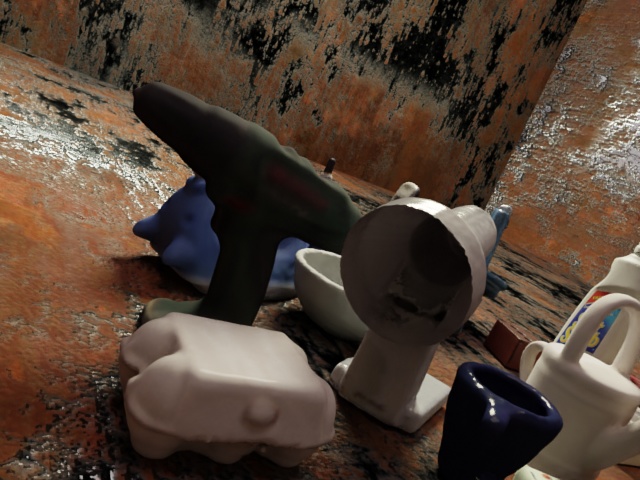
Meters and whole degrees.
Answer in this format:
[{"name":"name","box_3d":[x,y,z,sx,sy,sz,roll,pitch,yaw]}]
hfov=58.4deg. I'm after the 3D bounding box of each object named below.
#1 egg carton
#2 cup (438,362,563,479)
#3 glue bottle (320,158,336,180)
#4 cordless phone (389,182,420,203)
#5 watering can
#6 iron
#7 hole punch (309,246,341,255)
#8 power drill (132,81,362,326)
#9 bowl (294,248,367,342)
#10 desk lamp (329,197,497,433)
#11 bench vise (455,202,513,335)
[{"name":"egg carton","box_3d":[-0.064,0.106,0.403,0.151,0.069,0.107,16,13,-31]},{"name":"cup","box_3d":[0.135,0.165,0.468,0.091,0.095,0.118,28,12,21]},{"name":"glue bottle","box_3d":[-0.008,-0.066,1.031,0.078,0.173,0.037,15,14,-37]},{"name":"cordless phone","box_3d":[0.149,-0.013,1.069,0.094,0.185,0.147,16,14,-33]},{"name":"watering can","box_3d":[0.268,0.147,0.564,0.101,0.194,0.172,11,17,-46]},{"name":"iron","box_3d":[-0.085,-0.011,0.711,0.259,0.141,0.118,11,17,-46]},{"name":"hole punch","box_3d":[0.009,0.003,0.956,0.101,0.091,0.108,17,13,-28]},{"name":"power drill","box_3d":[-0.083,-0.005,0.519,0.230,0.208,0.075,18,13,-25]},{"name":"bowl","box_3d":[0.035,0.078,0.711,0.167,0.075,0.167,23,12,-5]},{"name":"desk lamp","box_3d":[0.091,0.063,0.541,0.117,0.213,0.204,29,13,25]},{"name":"bench vise","box_3d":[0.268,0.046,0.953,0.121,0.220,0.207,24,12,4]}]
